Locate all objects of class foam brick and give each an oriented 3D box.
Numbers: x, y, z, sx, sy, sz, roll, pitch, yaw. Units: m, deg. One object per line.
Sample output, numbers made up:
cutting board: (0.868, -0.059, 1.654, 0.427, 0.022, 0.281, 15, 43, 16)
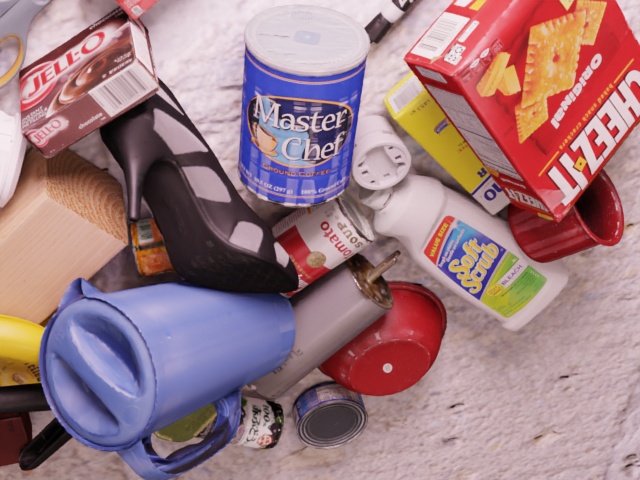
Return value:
foam brick: (-0.336, 0.195, 1.130, 0.053, 0.051, 0.078, -7, 133, -11)

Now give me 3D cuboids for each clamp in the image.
clamp: (-0.233, 0.164, 1.074, 0.209, 0.036, 0.164, -18, 148, -14)

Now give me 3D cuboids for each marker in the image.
marker: (0.078, -0.213, 0.902, 0.020, 0.020, 0.121, 26, 120, -33)

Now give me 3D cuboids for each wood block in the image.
wood block: (-0.276, 0.017, 0.960, 0.206, 0.090, 0.090, -40, 129, 20)

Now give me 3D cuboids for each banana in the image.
banana: (-0.303, 0.091, 0.931, 0.197, 0.037, 0.070, 12, 126, -24)

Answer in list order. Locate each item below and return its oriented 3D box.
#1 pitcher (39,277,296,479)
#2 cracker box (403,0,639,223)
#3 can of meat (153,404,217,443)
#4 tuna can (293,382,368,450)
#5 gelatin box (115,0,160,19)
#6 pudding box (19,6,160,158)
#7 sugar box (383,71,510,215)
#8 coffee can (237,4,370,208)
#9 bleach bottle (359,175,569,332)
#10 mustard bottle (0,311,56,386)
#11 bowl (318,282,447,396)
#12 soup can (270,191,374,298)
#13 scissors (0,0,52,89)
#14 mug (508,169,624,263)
pitcher: (-0.124, 0.108, 0.984, 0.242, 0.145, 0.149, -13, 122, -57)
cracker box: (0.192, -0.142, 0.923, 0.164, 0.072, 0.213, -50, 129, -6)
can of meat: (-0.139, 0.152, 1.125, 0.057, 0.084, 0.102, 27, 120, -34)
tuna can: (0.011, 0.205, 1.249, 0.086, 0.034, 0.086, -8, 132, -9)
gelatin box: (-0.133, -0.223, 0.815, 0.089, 0.030, 0.073, -35, 137, 8)
pudding box: (-0.187, -0.128, 0.854, 0.113, 0.090, 0.039, -28, 134, 9)
sugar box: (0.147, -0.104, 1.001, 0.093, 0.048, 0.176, -39, 128, 16)
coffee can: (-0.017, -0.113, 0.907, 0.102, 0.103, 0.140, -4, 132, -13)
bleach bottle: (0.136, 0.005, 1.087, 0.250, 0.068, 0.103, 27, 119, -31)
mustard bottle: (-0.250, 0.101, 1.064, 0.191, 0.058, 0.096, -20, 133, 1)
bowl: (0.070, 0.122, 1.177, 0.162, 0.055, 0.162, -8, 132, -9)
soup can: (-0.007, 0.001, 1.038, 0.102, 0.068, 0.068, -34, 131, 14)
scissors: (-0.237, -0.197, 0.829, 0.096, 0.016, 0.202, 27, 117, -32)
mug: (0.248, -0.031, 1.068, 0.082, 0.117, 0.093, -24, 98, 42)
